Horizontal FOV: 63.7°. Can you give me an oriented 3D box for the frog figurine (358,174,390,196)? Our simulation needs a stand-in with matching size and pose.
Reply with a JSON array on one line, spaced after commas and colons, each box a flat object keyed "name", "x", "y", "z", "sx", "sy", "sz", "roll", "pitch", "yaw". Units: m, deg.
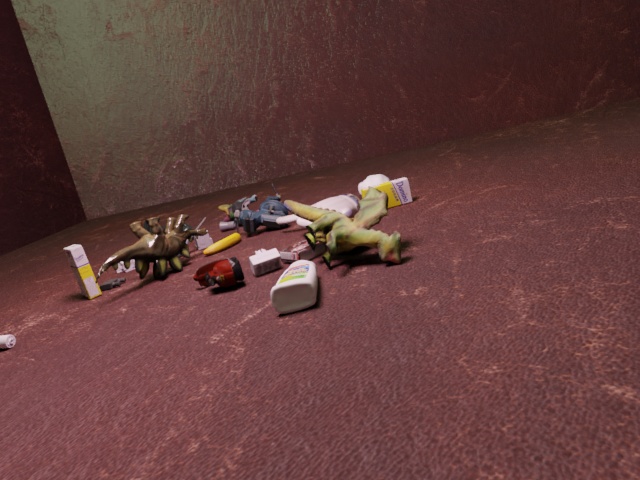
[{"name": "frog figurine", "x": 0.212, "y": -0.197, "z": 2.013, "sx": 0.138, "sy": 0.122, "sz": 0.160, "roll": 12, "pitch": 11, "yaw": 21}]

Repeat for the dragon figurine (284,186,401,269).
[{"name": "dragon figurine", "x": 0.076, "y": -0.059, "z": 1.395, "sx": 0.244, "sy": 0.119, "sz": 0.418, "roll": -31, "pitch": 47, "yaw": -9}]

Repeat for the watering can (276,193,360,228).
[{"name": "watering can", "x": 0.006, "y": -0.092, "z": 1.825, "sx": 0.226, "sy": 0.103, "sz": 0.348, "roll": -22, "pitch": 16, "yaw": -32}]
